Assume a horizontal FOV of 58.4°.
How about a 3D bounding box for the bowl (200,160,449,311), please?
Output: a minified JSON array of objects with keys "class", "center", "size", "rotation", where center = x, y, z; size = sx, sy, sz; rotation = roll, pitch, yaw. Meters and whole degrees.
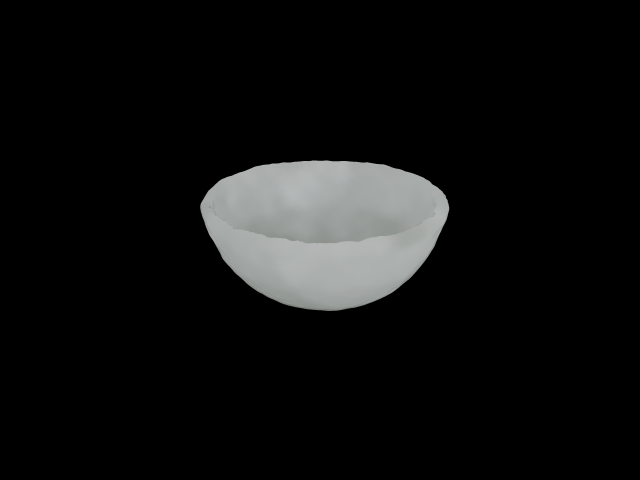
[{"class":"bowl","center":[0.004,0.001,0.400],"size":[0.167,0.075,0.167],"rotation":[0,24,0]}]
